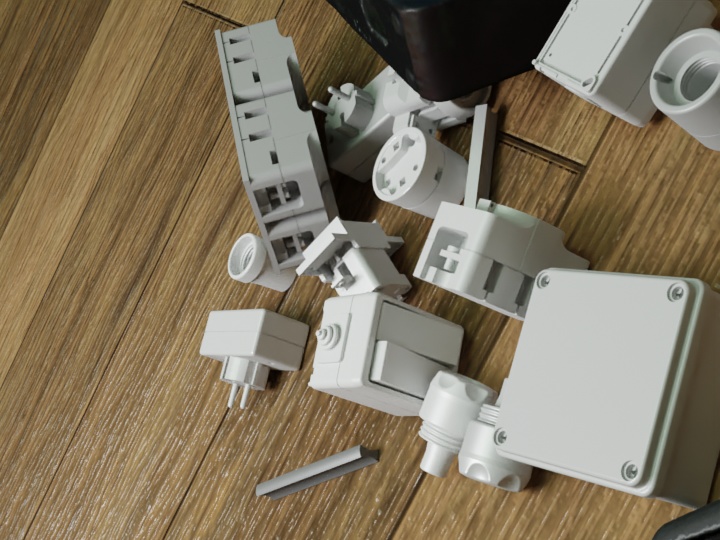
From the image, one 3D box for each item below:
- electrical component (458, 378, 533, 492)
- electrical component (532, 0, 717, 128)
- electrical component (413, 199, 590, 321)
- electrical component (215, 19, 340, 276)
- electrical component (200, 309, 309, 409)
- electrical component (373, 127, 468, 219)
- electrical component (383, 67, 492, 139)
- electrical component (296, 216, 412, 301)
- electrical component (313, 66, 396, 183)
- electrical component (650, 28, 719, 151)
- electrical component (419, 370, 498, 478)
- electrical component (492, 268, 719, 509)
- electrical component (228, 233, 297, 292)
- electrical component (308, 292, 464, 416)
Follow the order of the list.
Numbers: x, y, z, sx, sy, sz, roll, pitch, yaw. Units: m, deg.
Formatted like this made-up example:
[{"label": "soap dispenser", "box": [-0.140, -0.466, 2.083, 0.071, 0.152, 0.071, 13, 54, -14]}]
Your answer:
[{"label": "electrical component", "box": [0.084, 0.095, 0.626, 0.043, 0.043, 0.062, 7, 76, 54]}, {"label": "electrical component", "box": [0.162, -0.141, 0.635, 0.096, 0.061, 0.061, -60, 36, 11]}, {"label": "electrical component", "box": [0.086, -0.005, 0.637, 0.050, 0.089, 0.055, 20, 88, 55]}, {"label": "electrical component", "box": [-0.064, -0.104, 0.865, 0.060, 0.105, 0.186, -15, 49, 0]}, {"label": "electrical component", "box": [-0.090, 0.074, 0.865, 0.083, 0.047, 0.075, -5, 68, 52]}, {"label": "electrical component", "box": [0.045, -0.067, 0.763, 0.055, 0.047, 0.055, -29, 50, 42]}, {"label": "electrical component", "box": [0.057, -0.133, 0.774, 0.057, 0.058, 0.078, -10, 64, 53]}, {"label": "electrical component", "box": [0.000, 0.000, 0.768, 0.042, 0.081, 0.063, -45, 64, 30]}, {"label": "electrical component", "box": [-0.001, -0.119, 0.826, 0.083, 0.076, 0.047, -37, 45, 36]}, {"label": "electrical component", "box": [0.192, -0.099, 0.584, 0.055, 0.047, 0.055, -29, 50, 42]}, {"label": "electrical component", "box": [0.056, 0.096, 0.662, 0.043, 0.043, 0.062, 24, 92, 55]}, {"label": "electrical component", "box": [0.135, 0.059, 0.566, 0.109, 0.056, 0.108, 6, 76, 54]}, {"label": "electrical component", "box": [-0.080, -0.005, 0.896, 0.040, 0.046, 0.040, -29, 50, 42]}, {"label": "electrical component", "box": [0.015, 0.054, 0.693, 0.061, 0.096, 0.061, -10, 64, 50]}]
